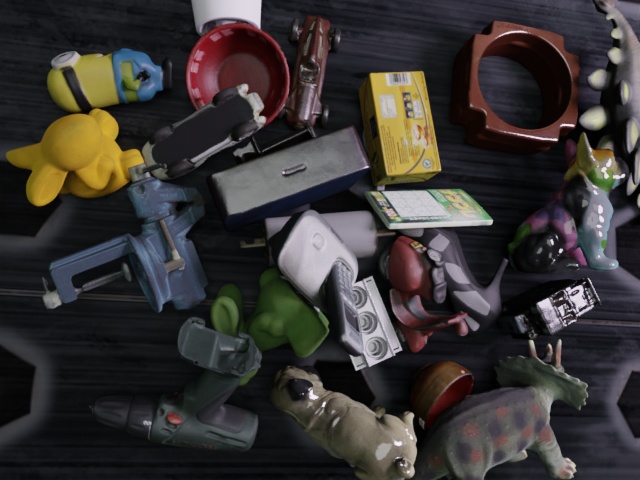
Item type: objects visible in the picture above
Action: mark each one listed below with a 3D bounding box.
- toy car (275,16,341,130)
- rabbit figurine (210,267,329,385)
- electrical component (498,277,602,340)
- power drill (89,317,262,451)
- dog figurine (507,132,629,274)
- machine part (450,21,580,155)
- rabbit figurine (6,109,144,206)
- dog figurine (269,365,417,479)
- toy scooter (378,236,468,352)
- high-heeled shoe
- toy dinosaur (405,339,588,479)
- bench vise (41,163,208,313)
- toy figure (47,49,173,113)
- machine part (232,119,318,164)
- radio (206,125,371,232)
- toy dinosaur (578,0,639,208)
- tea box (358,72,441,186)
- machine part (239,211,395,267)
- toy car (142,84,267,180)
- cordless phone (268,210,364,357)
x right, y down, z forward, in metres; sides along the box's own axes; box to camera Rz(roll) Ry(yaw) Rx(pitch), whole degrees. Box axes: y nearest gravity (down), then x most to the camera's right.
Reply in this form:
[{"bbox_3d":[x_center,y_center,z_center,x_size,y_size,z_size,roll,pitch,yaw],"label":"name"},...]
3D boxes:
[{"bbox_3d":[-0.018,-0.278,0.883,0.089,0.053,0.202,11,82,-5],"label":"toy car"},{"bbox_3d":[-0.092,0.134,0.780,0.170,0.121,0.159,-43,98,2],"label":"rabbit figurine"},{"bbox_3d":[0.358,0.111,0.863,0.134,0.115,0.058,-24,85,-14],"label":"electrical component"},{"bbox_3d":[-0.182,0.205,0.727,0.232,0.086,0.207,20,116,-11],"label":"power drill"},{"bbox_3d":[0.400,-0.059,0.875,0.192,0.108,0.219,-4,90,10],"label":"dog figurine"},{"bbox_3d":[0.332,-0.257,0.925,0.201,0.087,0.201,8,80,-8],"label":"machine part"},{"bbox_3d":[-0.340,-0.123,0.741,0.162,0.173,0.122,-26,91,-17],"label":"rabbit figurine"},{"bbox_3d":[0.026,0.254,0.746,0.190,0.172,0.121,36,66,-21],"label":"dog figurine"},{"bbox_3d":[0.159,0.085,0.807,0.075,0.135,0.183,-14,100,-40],"label":"toy scooter"},{"bbox_3d":[0.187,0.050,0.878,0.249,0.086,0.145,27,107,9],"label":"high-heeled shoe"},{"bbox_3d":[0.240,0.283,0.789,0.405,0.131,0.192,-20,103,-19],"label":"toy dinosaur"},{"bbox_3d":[-0.267,0.016,0.745,0.241,0.129,0.223,-24,115,-25],"label":"bench vise"},{"bbox_3d":[-0.314,-0.240,0.809,0.180,0.082,0.089,-4,81,-13],"label":"toy figure"},{"bbox_3d":[-0.068,-0.142,0.840,0.139,0.084,0.039,-23,64,-10],"label":"machine part"},{"bbox_3d":[-0.050,-0.087,0.808,0.230,0.131,0.073,-20,86,-12],"label":"radio"},{"bbox_3d":[0.544,-0.191,0.927,0.198,0.105,0.470,-34,105,-24],"label":"toy dinosaur"},{"bbox_3d":[0.127,-0.179,0.868,0.098,0.068,0.169,-5,83,-14],"label":"tea box"},{"bbox_3d":[-0.002,-0.003,0.832,0.243,0.079,0.079,-4,83,-12],"label":"machine part"},{"bbox_3d":[-0.175,-0.160,0.808,0.202,0.056,0.073,-28,94,9],"label":"toy car"},{"bbox_3d":[0.001,0.062,0.715,0.089,0.184,0.146,-32,126,14],"label":"cordless phone"}]
